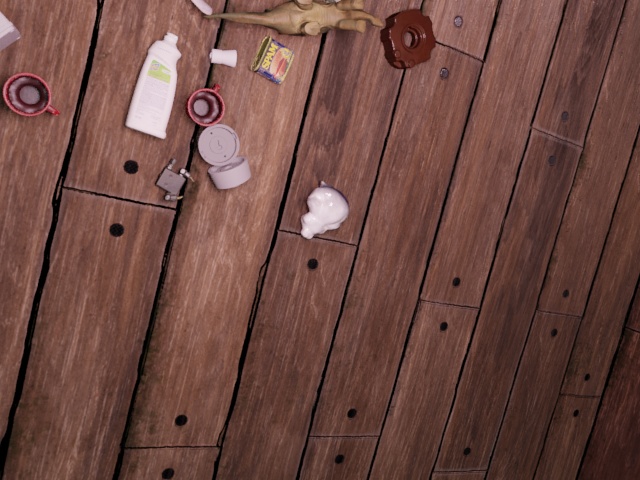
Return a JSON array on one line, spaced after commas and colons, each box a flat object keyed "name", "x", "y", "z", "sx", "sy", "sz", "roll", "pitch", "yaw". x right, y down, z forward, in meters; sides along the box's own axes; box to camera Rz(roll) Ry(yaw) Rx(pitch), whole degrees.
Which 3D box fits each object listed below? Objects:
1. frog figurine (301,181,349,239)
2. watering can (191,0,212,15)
[{"name": "frog figurine", "x": 0.005, "y": -0.075, "z": 1.496, "sx": 0.161, "sy": 0.123, "sz": 0.134, "roll": -53, "pitch": 137, "yaw": -19}, {"name": "watering can", "x": -0.385, "y": -0.689, "z": 1.196, "sx": 0.346, "sy": 0.104, "sz": 0.224, "roll": 20, "pitch": 91, "yaw": -26}]
